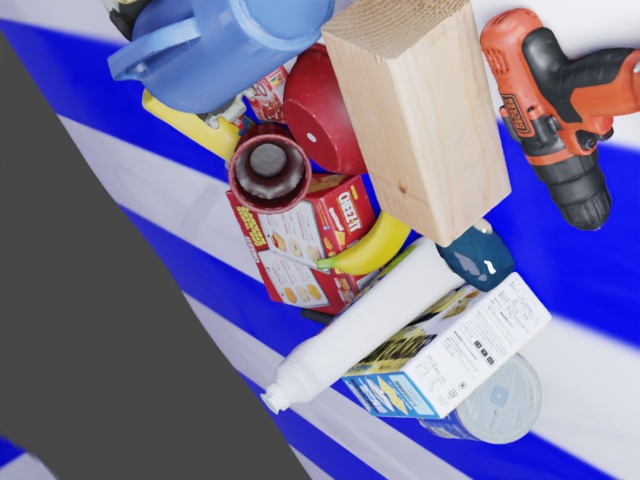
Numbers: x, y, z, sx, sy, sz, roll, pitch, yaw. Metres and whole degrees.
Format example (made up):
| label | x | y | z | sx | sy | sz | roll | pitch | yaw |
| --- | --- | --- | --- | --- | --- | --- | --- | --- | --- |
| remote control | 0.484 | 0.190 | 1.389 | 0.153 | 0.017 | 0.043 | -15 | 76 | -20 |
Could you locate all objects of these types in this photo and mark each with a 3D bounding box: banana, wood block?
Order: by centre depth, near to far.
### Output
| label | x | y | z | sx | sy | sz | roll | pitch | yaw |
| --- | --- | --- | --- | --- | --- | --- | --- | --- | --- |
| wood block | 0.085 | -0.107 | 0.900 | 0.091 | 0.090 | 0.206 | 34 | 156 | 41 |
| banana | 0.065 | -0.016 | 1.140 | 0.198 | 0.069 | 0.037 | -57 | 35 | 43 |

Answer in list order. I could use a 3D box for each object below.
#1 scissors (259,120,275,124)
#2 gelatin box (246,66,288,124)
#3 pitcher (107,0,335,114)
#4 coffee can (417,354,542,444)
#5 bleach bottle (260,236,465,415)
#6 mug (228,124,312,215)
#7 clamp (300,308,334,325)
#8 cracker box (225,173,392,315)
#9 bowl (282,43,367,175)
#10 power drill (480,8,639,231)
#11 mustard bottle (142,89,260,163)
| label | x | y | z | sx | sy | sz | roll | pitch | yaw |
| --- | --- | --- | --- | --- | --- | --- | --- | --- | --- |
| scissors | -0.050 | -0.130 | 1.313 | 0.096 | 0.016 | 0.202 | 38 | 159 | 32 |
| gelatin box | -0.060 | -0.172 | 1.227 | 0.089 | 0.030 | 0.073 | 20 | 145 | 57 |
| pitcher | -0.095 | -0.206 | 1.037 | 0.144 | 0.149 | 0.243 | 31 | 162 | -22 |
| coffee can | 0.176 | 0.178 | 1.223 | 0.103 | 0.102 | 0.140 | 52 | 163 | -4 |
| bleach bottle | 0.042 | 0.094 | 1.139 | 0.068 | 0.250 | 0.103 | 51 | 163 | 0 |
| mug | -0.047 | -0.090 | 1.210 | 0.093 | 0.117 | 0.081 | 60 | -174 | -19 |
| clamp | 0.065 | 0.116 | 1.367 | 0.164 | 0.036 | 0.210 | 49 | 141 | 4 |
| cracker box | -0.009 | 0.002 | 1.307 | 0.214 | 0.072 | 0.164 | 8 | 124 | 55 |
| bowl | 0.010 | -0.123 | 1.111 | 0.162 | 0.055 | 0.162 | 45 | 162 | 19 |
| power drill | 0.200 | -0.074 | 0.731 | 0.184 | 0.057 | 0.188 | 59 | 161 | -22 |
| mustard bottle | -0.120 | -0.136 | 1.284 | 0.191 | 0.058 | 0.096 | 34 | -161 | -22 |
